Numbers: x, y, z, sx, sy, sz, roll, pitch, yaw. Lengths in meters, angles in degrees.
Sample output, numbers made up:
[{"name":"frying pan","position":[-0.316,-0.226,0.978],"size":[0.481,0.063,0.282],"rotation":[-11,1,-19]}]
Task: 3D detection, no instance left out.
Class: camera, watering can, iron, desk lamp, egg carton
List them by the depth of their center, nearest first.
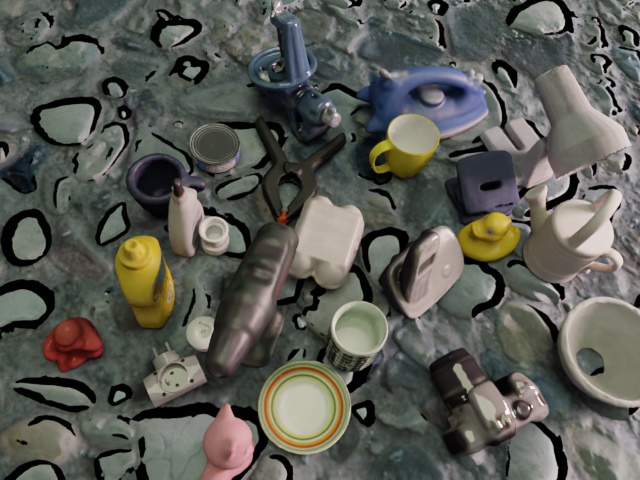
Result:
[{"name":"camera","position":[0.230,0.218,0.815],"size":[0.143,0.101,0.136],"rotation":[-21,68,-16]},{"name":"watering can","position":[0.397,-0.016,0.900],"size":[0.173,0.194,0.101],"rotation":[20,63,3]},{"name":"egg carton","position":[0.008,0.003,0.912],"size":[0.107,0.069,0.150],"rotation":[17,63,2]},{"name":"desk lamp","position":[0.391,-0.175,0.968],"size":[0.118,0.213,0.203],"rotation":[-22,68,-17]},{"name":"iron","position":[0.204,-0.263,1.029],"size":[0.258,0.141,0.118],"rotation":[-7,65,-10]}]

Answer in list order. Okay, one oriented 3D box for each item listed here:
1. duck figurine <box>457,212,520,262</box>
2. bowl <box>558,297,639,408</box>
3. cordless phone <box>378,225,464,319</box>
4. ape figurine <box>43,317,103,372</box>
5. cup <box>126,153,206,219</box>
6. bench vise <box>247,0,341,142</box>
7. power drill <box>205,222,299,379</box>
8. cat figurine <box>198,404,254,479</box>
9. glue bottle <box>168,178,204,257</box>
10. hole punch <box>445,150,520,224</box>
[{"name":"duck figurine","position":[0.287,-0.014,0.946],"size":[0.104,0.086,0.077],"rotation":[-4,64,-9]},{"name":"bowl","position":[0.432,0.176,0.875],"size":[0.167,0.075,0.167],"rotation":[3,63,-6]},{"name":"cordless phone","position":[0.167,0.027,0.855],"size":[0.094,0.185,0.148],"rotation":[42,66,14]},{"name":"ape figurine","position":[-0.341,0.137,0.788],"size":[0.078,0.092,0.076],"rotation":[11,63,-1]},{"name":"cup","position":[-0.238,-0.075,0.906],"size":[0.118,0.095,0.091],"rotation":[2,63,-6]},{"name":"bench vise","position":[-0.032,-0.289,0.968],"size":[0.207,0.220,0.122],"rotation":[30,64,8]},{"name":"power drill","position":[-0.090,0.099,0.773],"size":[0.075,0.208,0.230],"rotation":[18,63,2]},{"name":"cat figurine","position":[-0.126,0.281,0.728],"size":[0.067,0.118,0.128],"rotation":[22,63,4]},{"name":"glue bottle","position":[-0.202,-0.042,0.850],"size":[0.037,0.173,0.078],"rotation":[13,63,0]},{"name":"hole punch","position":[0.285,-0.091,0.981],"size":[0.109,0.091,0.101],"rotation":[-12,66,-13]}]
